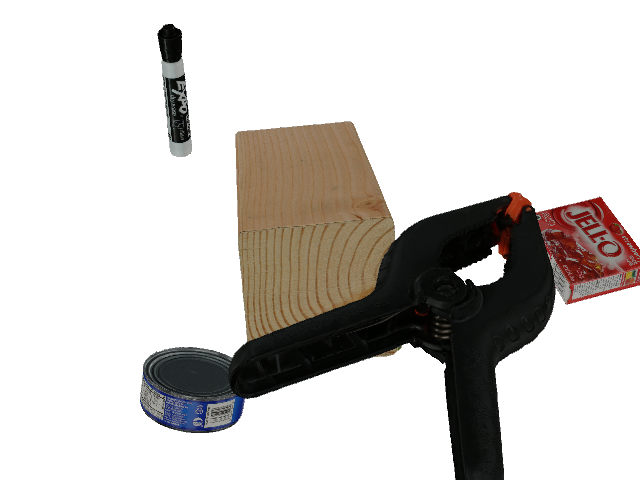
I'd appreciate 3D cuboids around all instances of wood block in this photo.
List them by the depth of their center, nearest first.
[{"bbox_3d":[-0.008,-0.006,0.709,0.091,0.090,0.206,-5,22,-3],"label":"wood block"}]

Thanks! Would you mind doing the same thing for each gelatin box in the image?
[{"bbox_3d":[0.224,0.007,0.906,0.073,0.030,0.089,-13,46,-10],"label":"gelatin box"}]

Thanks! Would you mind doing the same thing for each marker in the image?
[{"bbox_3d":[-0.117,-0.120,0.859,0.020,0.121,0.020,0,43,0],"label":"marker"}]

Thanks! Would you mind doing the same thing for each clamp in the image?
[{"bbox_3d":[0.058,0.041,0.459,0.120,0.039,0.171,36,54,23],"label":"clamp"}]

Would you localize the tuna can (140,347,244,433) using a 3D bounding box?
[{"bbox_3d":[-0.102,0.121,0.864,0.086,0.034,0.086,9,20,-3],"label":"tuna can"}]

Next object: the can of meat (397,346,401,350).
[{"bbox_3d":[0.046,0.072,1.176,0.102,0.084,0.057,18,29,28],"label":"can of meat"}]
